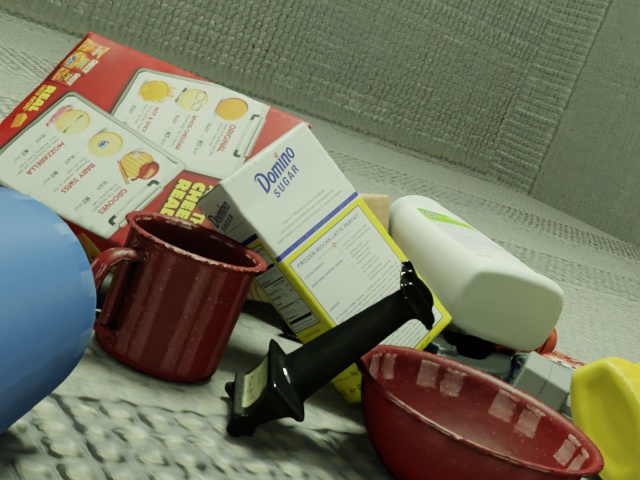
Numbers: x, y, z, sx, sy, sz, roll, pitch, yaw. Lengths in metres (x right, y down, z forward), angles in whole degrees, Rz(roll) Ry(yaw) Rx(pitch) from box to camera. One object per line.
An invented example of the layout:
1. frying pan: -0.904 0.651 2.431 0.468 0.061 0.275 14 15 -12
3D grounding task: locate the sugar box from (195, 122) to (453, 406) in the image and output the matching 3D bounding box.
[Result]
1. sugar box: 0.004 0.016 0.734 0.176 0.048 0.093 52 52 -2

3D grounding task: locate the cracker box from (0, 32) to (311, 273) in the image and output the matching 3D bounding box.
1. cracker box: -0.136 -0.052 0.813 0.214 0.164 0.072 25 -30 20

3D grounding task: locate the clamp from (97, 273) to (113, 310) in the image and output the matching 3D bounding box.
1. clamp: -0.176 0.023 0.688 0.120 0.039 0.171 18 6 11

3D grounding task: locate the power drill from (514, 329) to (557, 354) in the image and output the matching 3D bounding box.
1. power drill: 0.136 0.054 1.117 0.187 0.057 0.185 17 11 -22

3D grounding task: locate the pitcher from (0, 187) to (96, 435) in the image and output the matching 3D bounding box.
1. pitcher: -0.180 0.038 0.392 0.149 0.145 0.242 34 7 3

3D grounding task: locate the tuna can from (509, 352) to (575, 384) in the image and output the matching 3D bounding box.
1. tuna can: 0.200 0.130 0.918 0.086 0.034 0.086 21 10 -4

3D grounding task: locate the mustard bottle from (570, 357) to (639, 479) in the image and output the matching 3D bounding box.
1. mustard bottle: 0.264 0.142 0.841 0.191 0.058 0.096 10 57 -53

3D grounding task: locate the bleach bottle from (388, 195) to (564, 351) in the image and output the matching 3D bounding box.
1. bleach bottle: 0.127 0.014 0.996 0.102 0.068 0.251 18 15 -20

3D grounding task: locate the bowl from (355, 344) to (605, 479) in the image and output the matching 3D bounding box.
1. bowl: 0.087 0.123 0.651 0.162 0.055 0.162 21 11 -4

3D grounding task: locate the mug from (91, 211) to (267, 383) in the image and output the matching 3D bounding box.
1. mug: -0.098 0.035 0.658 0.093 0.081 0.117 29 12 36

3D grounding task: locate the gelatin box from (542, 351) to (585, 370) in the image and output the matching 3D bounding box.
1. gelatin box: 0.244 0.135 0.990 0.089 0.030 0.073 26 11 26

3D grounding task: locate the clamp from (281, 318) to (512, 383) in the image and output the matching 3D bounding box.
1. clamp: 0.092 0.101 0.839 0.209 0.036 0.165 9 16 -40

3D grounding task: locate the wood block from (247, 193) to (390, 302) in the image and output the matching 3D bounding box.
1. wood block: -0.006 0.002 0.941 0.091 0.090 0.206 6 4 16
